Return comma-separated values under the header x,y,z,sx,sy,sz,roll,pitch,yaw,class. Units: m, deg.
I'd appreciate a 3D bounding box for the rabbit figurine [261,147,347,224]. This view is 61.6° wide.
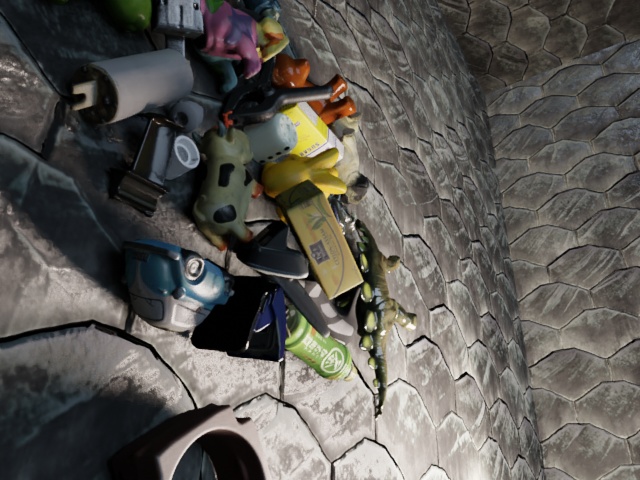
x,y,z,sx,sy,sz,roll,pitch,yaw,class
-0.035,-0.098,0.949,0.173,0.162,0.121,-1,81,-71,rabbit figurine

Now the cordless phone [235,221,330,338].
x,y,z,sx,sy,sz,roll,pitch,yaw,class
-0.047,0.068,0.855,0.184,0.089,0.147,56,-10,-13,cordless phone

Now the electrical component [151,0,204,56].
x,y,z,sx,sy,sz,roll,pitch,yaw,class
-0.217,-0.328,0.810,0.075,0.048,0.119,1,97,-27,electrical component

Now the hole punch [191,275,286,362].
x,y,z,sx,sy,sz,roll,pitch,yaw,class
-0.106,0.115,0.772,0.092,0.142,0.116,38,58,-43,hole punch

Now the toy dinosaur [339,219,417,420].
x,y,z,sx,sy,sz,roll,pitch,yaw,class
0.112,0.147,1.158,0.198,0.105,0.471,23,47,-46,toy dinosaur

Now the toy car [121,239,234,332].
x,y,z,sx,sy,sz,roll,pitch,yaw,class
-0.189,0.065,0.693,0.161,0.109,0.103,46,61,-58,toy car

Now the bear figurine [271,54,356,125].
x,y,z,sx,sy,sz,roll,pitch,yaw,class
-0.028,-0.333,1.138,0.195,0.132,0.120,46,23,-47,bear figurine

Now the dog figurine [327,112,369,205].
x,y,z,sx,sy,sz,roll,pitch,yaw,class
0.057,-0.196,1.259,0.172,0.121,0.190,-70,149,-42,dog figurine

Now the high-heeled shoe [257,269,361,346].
x,y,z,sx,sy,sz,roll,pitch,yaw,class
-0.028,0.126,0.991,0.248,0.145,0.086,18,14,-28,high-heeled shoe

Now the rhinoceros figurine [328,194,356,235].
x,y,z,sx,sy,sz,roll,pitch,yaw,class
0.008,-0.065,1.121,0.190,0.073,0.112,44,30,-39,rhinoceros figurine

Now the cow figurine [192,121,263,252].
x,y,z,sx,sy,sz,roll,pitch,yaw,class
-0.153,-0.096,0.846,0.127,0.086,0.195,48,41,-44,cow figurine

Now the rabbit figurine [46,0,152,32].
x,y,z,sx,sy,sz,roll,pitch,yaw,class
-0.299,-0.363,0.732,0.170,0.121,0.159,47,27,-68,rabbit figurine

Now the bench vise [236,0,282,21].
x,y,z,sx,sy,sz,roll,pitch,yaw,class
-0.159,-0.502,0.982,0.240,0.129,0.223,33,38,-73,bench vise

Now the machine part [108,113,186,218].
x,y,z,sx,sy,sz,roll,pitch,yaw,class
-0.233,-0.107,0.729,0.084,0.039,0.139,31,71,-45,machine part

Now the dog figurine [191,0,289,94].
x,y,z,sx,sy,sz,roll,pitch,yaw,class
-0.174,-0.378,0.915,0.219,0.109,0.191,53,53,-26,dog figurine

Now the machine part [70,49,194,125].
x,y,z,sx,sy,sz,roll,pitch,yaw,class
-0.252,-0.213,0.739,0.079,0.079,0.243,65,29,-15,machine part

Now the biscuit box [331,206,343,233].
x,y,z,sx,sy,sz,roll,pitch,yaw,class
0.018,0.011,1.025,0.202,0.059,0.063,70,10,-64,biscuit box

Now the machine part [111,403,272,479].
x,y,z,sx,sy,sz,roll,pitch,yaw,class
-0.147,0.315,0.637,0.201,0.087,0.201,-19,92,-62,machine part

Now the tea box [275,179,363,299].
x,y,z,sx,sy,sz,roll,pitch,yaw,class
-0.002,-0.003,0.865,0.169,0.068,0.098,66,-7,-25,tea box

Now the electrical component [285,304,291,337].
x,y,z,sx,sy,sz,roll,pitch,yaw,class
-0.085,0.129,0.835,0.078,0.102,0.045,37,39,-7,electrical component
